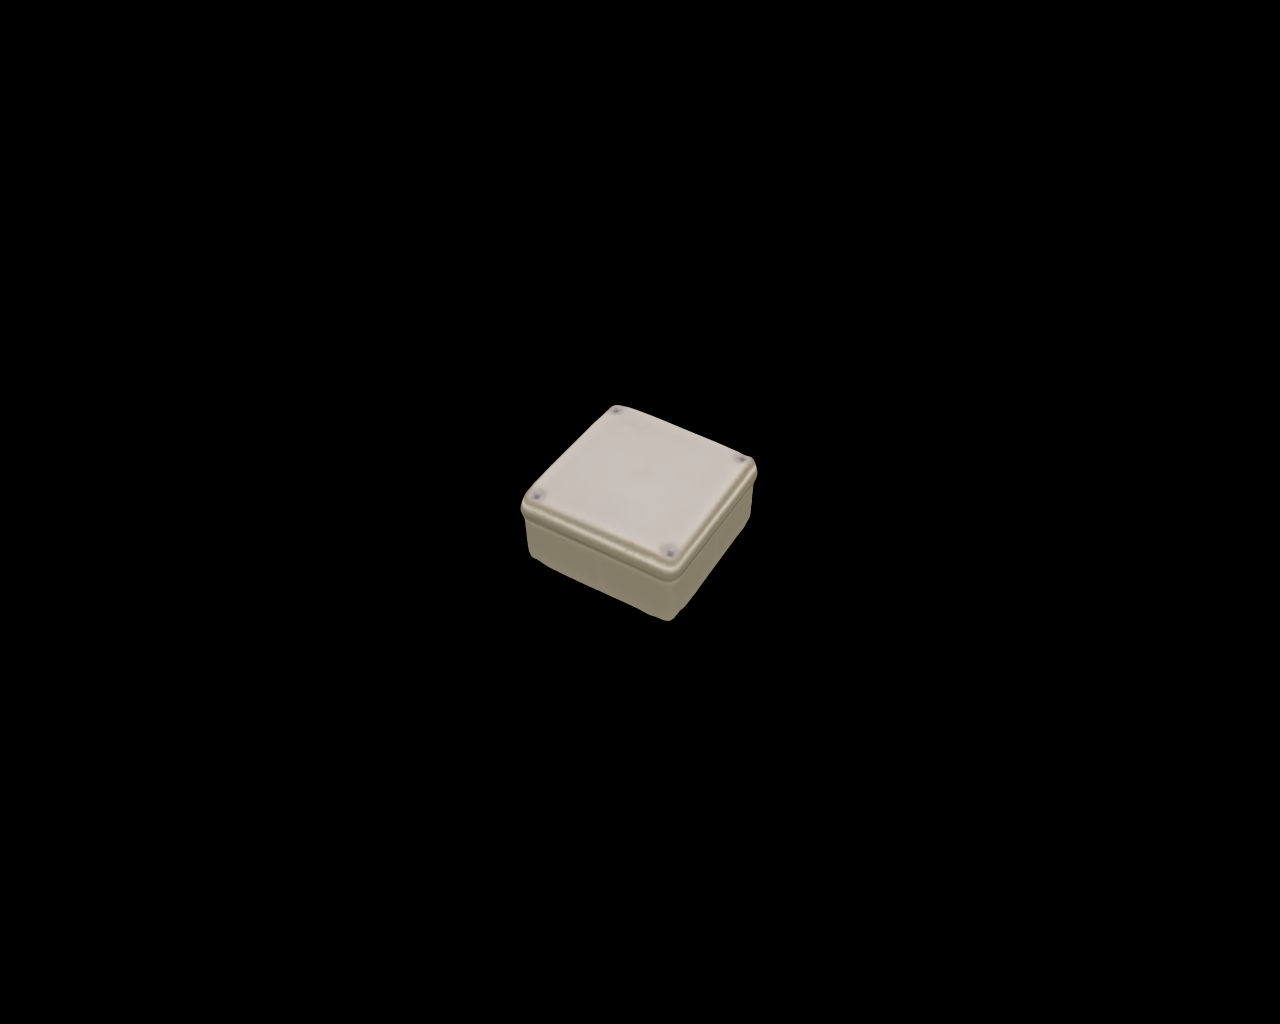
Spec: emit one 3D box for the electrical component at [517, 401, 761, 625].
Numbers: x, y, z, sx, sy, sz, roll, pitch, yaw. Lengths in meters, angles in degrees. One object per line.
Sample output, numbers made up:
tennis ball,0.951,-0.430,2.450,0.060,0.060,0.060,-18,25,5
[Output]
electrical component,0.001,-0.003,0.650,0.109,0.056,0.109,24,50,22
